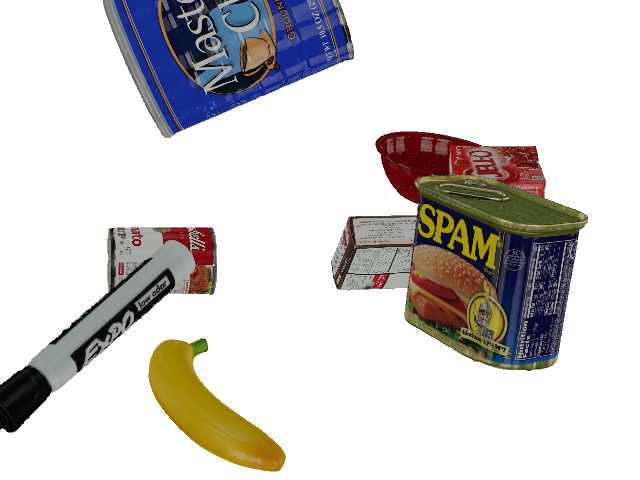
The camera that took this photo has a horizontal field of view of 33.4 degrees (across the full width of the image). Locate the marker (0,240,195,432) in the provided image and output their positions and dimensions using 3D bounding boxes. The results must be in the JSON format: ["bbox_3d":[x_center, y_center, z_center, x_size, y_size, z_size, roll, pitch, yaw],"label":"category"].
[{"bbox_3d":[-0.099,0.040,0.464,0.020,0.020,0.121,0,33,42],"label":"marker"}]

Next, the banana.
[{"bbox_3d":[-0.093,0.123,0.843,0.069,0.037,0.198,-9,28,-21],"label":"banana"}]

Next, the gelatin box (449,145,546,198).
[{"bbox_3d":[0.143,-0.051,0.872,0.073,0.030,0.089,1,24,6],"label":"gelatin box"}]

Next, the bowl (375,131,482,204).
[{"bbox_3d":[0.141,-0.079,1.279,0.162,0.055,0.162,8,24,-4],"label":"bowl"}]

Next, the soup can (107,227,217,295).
[{"bbox_3d":[-0.157,0.021,1.054,0.102,0.068,0.069,0,0,-14],"label":"soup can"}]

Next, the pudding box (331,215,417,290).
[{"bbox_3d":[0.074,0.012,1.055,0.113,0.039,0.090,-3,-31,-14],"label":"pudding box"}]

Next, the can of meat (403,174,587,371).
[{"bbox_3d":[0.093,0.016,0.593,0.057,0.084,0.102,-5,20,-32],"label":"can of meat"}]

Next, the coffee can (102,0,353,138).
[{"bbox_3d":[-0.061,-0.143,0.721,0.140,0.103,0.103,-23,0,-1],"label":"coffee can"}]
